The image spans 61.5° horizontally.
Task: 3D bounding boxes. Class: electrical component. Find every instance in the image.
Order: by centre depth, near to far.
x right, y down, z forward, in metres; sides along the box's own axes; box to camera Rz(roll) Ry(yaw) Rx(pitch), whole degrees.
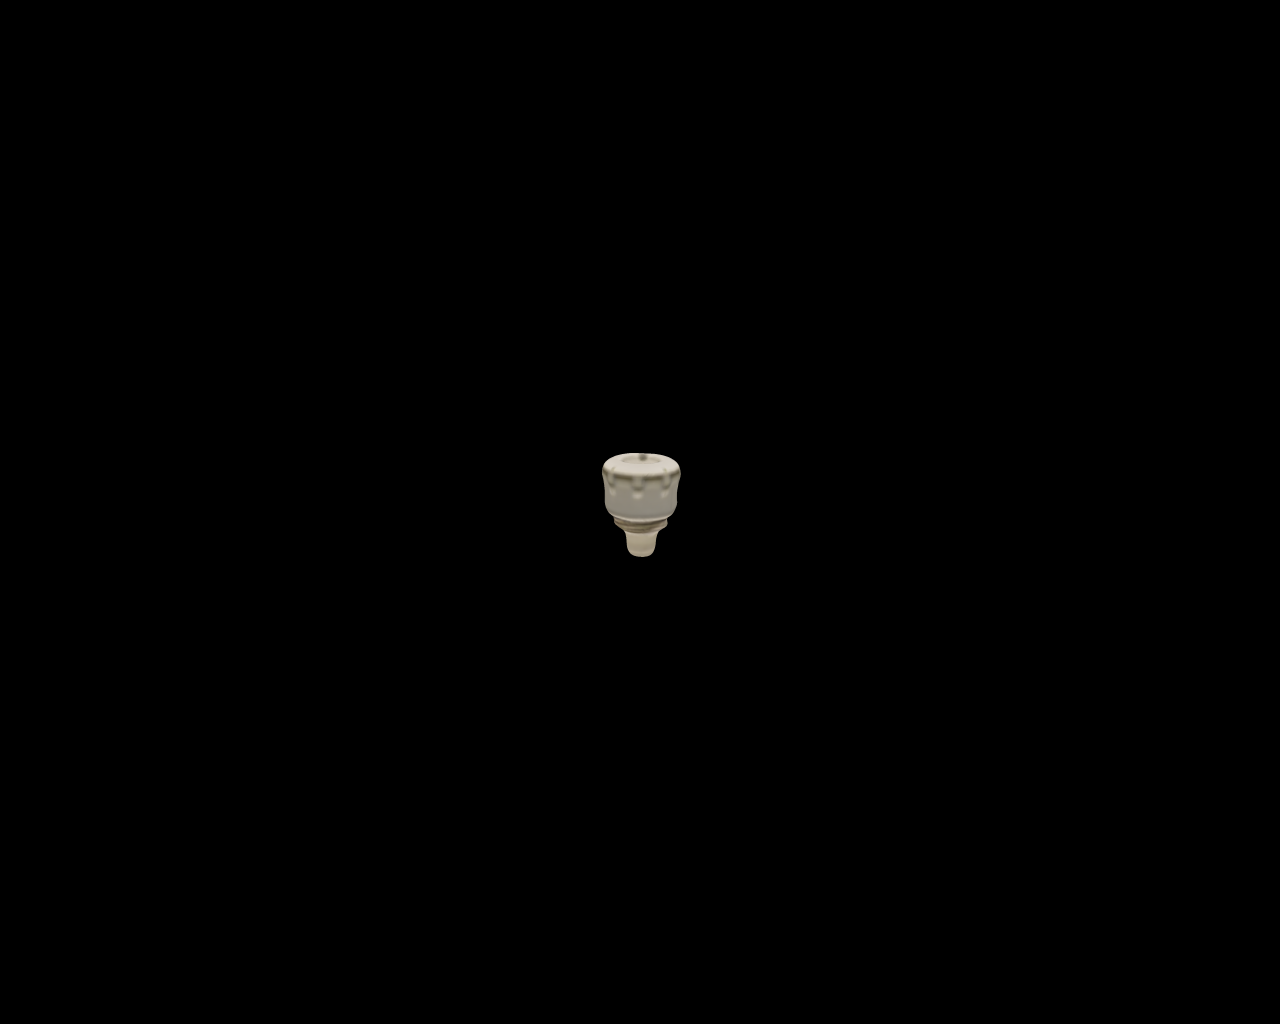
[{"bbox_3d":[0.001,-0.003,0.650,0.048,0.062,0.048,0,16,0],"label":"electrical component"}]
